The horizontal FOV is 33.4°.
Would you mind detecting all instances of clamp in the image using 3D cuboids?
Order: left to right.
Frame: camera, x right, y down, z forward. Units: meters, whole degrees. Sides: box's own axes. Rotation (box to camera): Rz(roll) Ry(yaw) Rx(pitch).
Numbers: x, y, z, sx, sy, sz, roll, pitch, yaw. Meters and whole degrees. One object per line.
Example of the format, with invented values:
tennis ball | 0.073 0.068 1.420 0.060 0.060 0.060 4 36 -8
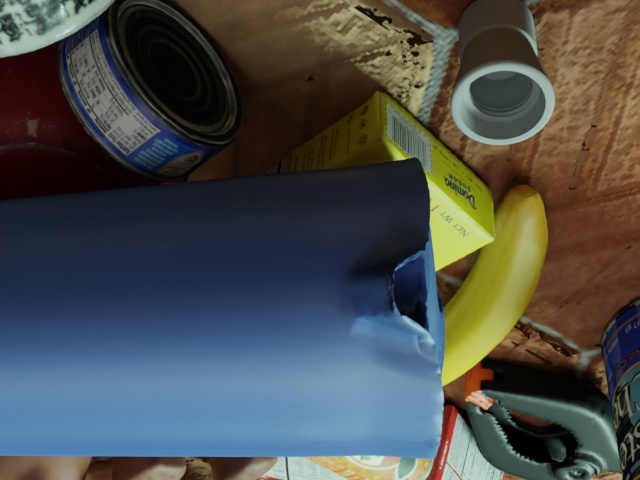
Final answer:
clamp | 0.166 0.147 0.709 0.209 0.036 0.165 30 131 -19

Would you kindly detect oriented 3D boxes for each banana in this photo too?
banana | 0.075 0.044 0.618 0.069 0.037 0.198 28 130 -22

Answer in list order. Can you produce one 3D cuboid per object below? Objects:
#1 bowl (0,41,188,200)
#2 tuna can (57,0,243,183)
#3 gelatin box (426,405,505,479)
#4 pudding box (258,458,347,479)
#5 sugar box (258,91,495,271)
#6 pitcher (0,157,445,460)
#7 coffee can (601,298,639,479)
bowl | -0.143 -0.027 0.535 0.162 0.055 0.162 -6 132 -7
tuna can | -0.075 -0.071 0.487 0.034 0.086 0.086 -32 124 28
gelatin box | 0.086 0.163 0.707 0.030 0.073 0.089 -7 136 34
pudding box | -0.008 0.162 0.732 0.090 0.039 0.113 9 139 13
sugar box | -0.004 0.001 0.579 0.176 0.048 0.093 -33 123 31
pitcher | -0.068 0.037 0.484 0.243 0.145 0.149 -2 128 0
coffee can | 0.217 0.109 0.595 0.103 0.140 0.103 3 134 3
